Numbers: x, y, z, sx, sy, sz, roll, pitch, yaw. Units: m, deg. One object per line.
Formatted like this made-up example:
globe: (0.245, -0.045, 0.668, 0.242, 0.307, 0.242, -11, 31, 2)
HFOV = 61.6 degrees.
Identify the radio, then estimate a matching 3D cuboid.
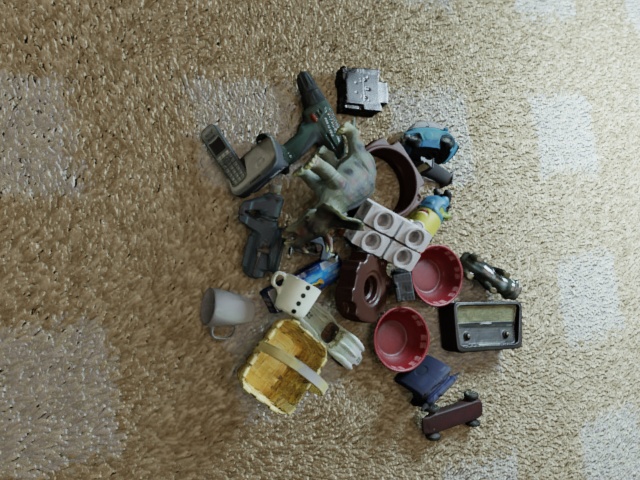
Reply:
radio: (0.433, 0.230, 1.440, 0.229, 0.073, 0.131, 2, 83, -22)

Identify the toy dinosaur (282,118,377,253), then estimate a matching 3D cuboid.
toy dinosaur: (0.059, -0.134, 1.192, 0.192, 0.131, 0.405, 49, 49, -10)

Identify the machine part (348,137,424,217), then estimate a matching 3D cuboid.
machine part: (0.149, -0.140, 1.354, 0.201, 0.087, 0.201, -37, 99, -23)

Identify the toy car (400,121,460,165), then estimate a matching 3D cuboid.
toy car: (0.278, -0.261, 1.422, 0.162, 0.109, 0.103, 5, 60, -11)

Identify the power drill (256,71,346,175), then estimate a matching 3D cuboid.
power drill: (-0.052, -0.268, 1.293, 0.207, 0.086, 0.232, -38, 102, -29)

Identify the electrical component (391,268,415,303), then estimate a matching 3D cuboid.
electrical component: (0.205, 0.114, 1.327, 0.048, 0.119, 0.074, -10, 94, 4)

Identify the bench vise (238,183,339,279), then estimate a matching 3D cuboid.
bench vise: (-0.071, -0.008, 1.217, 0.241, 0.129, 0.223, 14, 86, -3)

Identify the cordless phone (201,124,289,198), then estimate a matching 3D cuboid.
cordless phone: (-0.173, -0.201, 1.204, 0.184, 0.146, 0.089, 54, 23, 0)

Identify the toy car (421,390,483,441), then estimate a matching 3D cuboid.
toy car: (0.338, 0.451, 1.387, 0.202, 0.053, 0.089, -8, 98, -27)

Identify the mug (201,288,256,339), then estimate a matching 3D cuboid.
mug: (-0.198, 0.163, 1.178, 0.107, 0.081, 0.109, 9, 75, -31)

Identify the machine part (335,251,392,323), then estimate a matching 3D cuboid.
machine part: (0.106, 0.114, 1.285, 0.179, 0.056, 0.179, -6, 98, -51)

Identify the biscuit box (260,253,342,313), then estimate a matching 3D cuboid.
biscuit box: (-0.037, 0.099, 1.261, 0.203, 0.063, 0.059, -27, 95, -24)

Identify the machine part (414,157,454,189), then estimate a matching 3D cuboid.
machine part: (0.296, -0.179, 1.433, 0.139, 0.084, 0.039, 17, 52, -29)

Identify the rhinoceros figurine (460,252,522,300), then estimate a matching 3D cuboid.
rhinoceros figurine: (0.460, 0.103, 1.452, 0.190, 0.112, 0.073, 30, 90, -5)

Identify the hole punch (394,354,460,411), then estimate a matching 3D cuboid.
hole punch: (0.263, 0.347, 1.338, 0.142, 0.116, 0.092, -34, 90, -23)

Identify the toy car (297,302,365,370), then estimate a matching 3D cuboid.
toy car: (0.026, 0.227, 1.277, 0.201, 0.056, 0.073, 44, 70, -12)

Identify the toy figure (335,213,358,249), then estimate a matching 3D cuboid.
toy figure: (0.054, -0.043, 1.319, 0.064, 0.058, 0.154, -41, 102, -9)

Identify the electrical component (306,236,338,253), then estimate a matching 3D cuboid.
electrical component: (-0.003, -0.004, 1.309, 0.094, 0.021, 0.063, -19, 91, -23)

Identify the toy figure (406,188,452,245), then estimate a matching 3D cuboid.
toy figure: (0.284, -0.053, 1.405, 0.089, 0.082, 0.180, 48, 66, -16)

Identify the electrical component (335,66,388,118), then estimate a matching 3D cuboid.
electrical component: (0.109, -0.378, 1.379, 0.134, 0.058, 0.114, -2, 87, -23)
